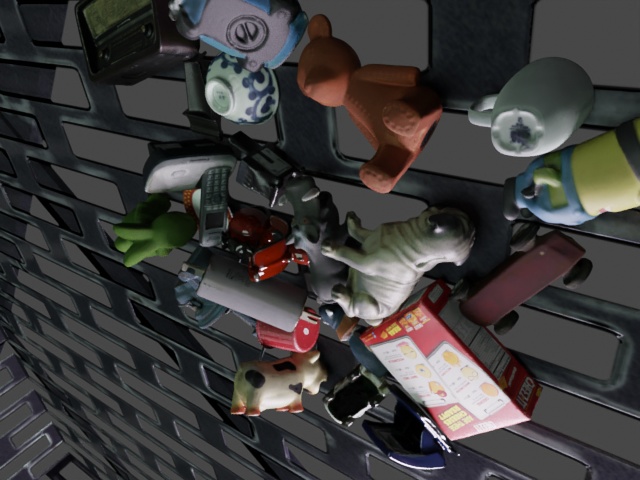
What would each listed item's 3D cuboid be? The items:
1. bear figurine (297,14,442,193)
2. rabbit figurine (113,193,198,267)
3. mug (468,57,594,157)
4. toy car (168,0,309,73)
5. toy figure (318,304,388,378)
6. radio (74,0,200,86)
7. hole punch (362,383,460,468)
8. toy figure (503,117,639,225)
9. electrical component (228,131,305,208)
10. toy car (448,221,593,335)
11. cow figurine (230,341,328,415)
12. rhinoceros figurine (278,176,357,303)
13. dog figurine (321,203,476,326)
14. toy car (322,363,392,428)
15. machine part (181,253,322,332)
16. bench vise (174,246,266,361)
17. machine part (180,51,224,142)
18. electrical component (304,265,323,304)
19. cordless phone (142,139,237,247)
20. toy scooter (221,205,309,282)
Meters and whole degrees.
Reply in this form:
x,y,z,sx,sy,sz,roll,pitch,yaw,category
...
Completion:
x,y,z,sx,sy,sz,roll,pitch,yaw,category
0.039,-0.166,0.623,0.196,0.132,0.120,34,135,10,bear figurine
-0.311,-0.023,1.017,0.170,0.159,0.121,-3,107,46,rabbit figurine
0.198,-0.126,0.524,0.110,0.107,0.080,15,127,31,mug
-0.103,-0.289,0.666,0.109,0.161,0.103,-47,42,41,toy car
0.061,0.160,0.896,0.154,0.058,0.064,46,131,13,toy figure
-0.278,-0.317,0.807,0.230,0.073,0.131,-2,99,44,radio
0.142,0.313,0.865,0.115,0.092,0.142,46,170,-19,hole punch
0.269,-0.064,0.527,0.180,0.082,0.089,-9,115,47,toy figure
-0.091,-0.111,0.816,0.119,0.075,0.047,34,136,12,electrical component
0.239,0.048,0.656,0.089,0.053,0.202,37,141,6,toy car
-0.068,0.252,0.991,0.086,0.195,0.127,-12,76,51,cow figurine
-0.002,-0.002,0.787,0.073,0.112,0.190,0,112,46,rhinoceros figurine
0.118,0.041,0.715,0.191,0.121,0.172,-1,127,36,dog figurine
0.066,0.281,0.983,0.073,0.056,0.201,48,138,12,toy car
-0.110,0.086,0.881,0.243,0.079,0.079,24,139,-8,machine part
-0.168,0.115,1.025,0.240,0.129,0.224,42,133,-19,bench vise
-0.190,-0.226,0.848,0.084,0.039,0.138,27,136,32,machine part
0.005,0.070,0.904,0.063,0.021,0.093,12,126,35,electrical component
-0.216,-0.070,0.889,0.089,0.146,0.184,31,124,46,cordless phone
-0.094,0.011,0.864,0.184,0.135,0.075,23,132,30,toy scooter
